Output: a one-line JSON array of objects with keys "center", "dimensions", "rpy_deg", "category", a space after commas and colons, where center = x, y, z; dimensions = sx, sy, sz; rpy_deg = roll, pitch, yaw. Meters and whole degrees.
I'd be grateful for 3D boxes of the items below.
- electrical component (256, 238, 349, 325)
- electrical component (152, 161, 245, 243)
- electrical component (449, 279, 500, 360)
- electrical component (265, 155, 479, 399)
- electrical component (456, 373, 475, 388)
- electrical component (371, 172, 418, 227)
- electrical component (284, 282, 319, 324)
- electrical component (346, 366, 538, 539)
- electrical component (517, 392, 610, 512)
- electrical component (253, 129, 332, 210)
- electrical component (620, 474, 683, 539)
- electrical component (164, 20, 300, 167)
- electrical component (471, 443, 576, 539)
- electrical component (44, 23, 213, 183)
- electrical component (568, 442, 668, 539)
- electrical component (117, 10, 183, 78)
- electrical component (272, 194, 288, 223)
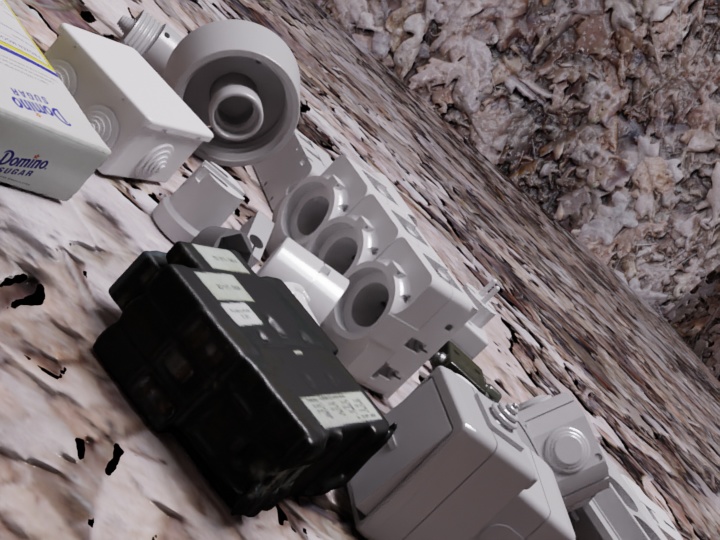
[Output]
[{"center": [-0.042, 0.013, 0.659], "dimensions": [0.047, 0.055, 0.055], "rpy_deg": [39, 13, -6], "category": "electrical component"}, {"center": [-0.099, -0.039, 0.664], "dimensions": [0.040, 0.046, 0.040], "rpy_deg": [42, 13, -12], "category": "electrical component"}, {"center": [0.093, 0.038, 0.938], "dimensions": [0.047, 0.076, 0.065], "rpy_deg": [41, 13, -13], "category": "electrical component"}, {"center": [0.000, 0.000, 0.745], "dimensions": [0.062, 0.089, 0.150], "rpy_deg": [32, 18, -44], "category": "electrical component"}, {"center": [0.059, 0.097, 0.718], "dimensions": [0.040, 0.046, 0.040], "rpy_deg": [42, 13, -12], "category": "electrical component"}, {"center": [0.014, -0.070, 1.108], "dimensions": [0.079, 0.043, 0.077], "rpy_deg": [32, 18, -42], "category": "electrical component"}, {"center": [-0.041, 0.041, 0.599], "dimensions": [0.062, 0.048, 0.048], "rpy_deg": [58, 18, 25], "category": "electrical component"}, {"center": [0.041, 0.097, 0.554], "dimensions": [0.061, 0.096, 0.061], "rpy_deg": [38, 14, -23], "category": "electrical component"}, {"center": [0.122, 0.121, 0.703], "dimensions": [0.080, 0.051, 0.080], "rpy_deg": [158, -90, -81], "category": "electrical component"}, {"center": [-0.047, -0.074, 0.918], "dimensions": [0.056, 0.050, 0.089], "rpy_deg": [35, 16, -33], "category": "electrical component"}, {"center": [0.205, 0.198, 0.840], "dimensions": [0.089, 0.050, 0.055], "rpy_deg": [39, 14, -25], "category": "electrical component"}, {"center": [-0.097, -0.131, 0.830], "dimensions": [0.108, 0.108, 0.060], "rpy_deg": [37, 21, -29], "category": "electrical component"}, {"center": [0.081, 0.138, 0.626], "dimensions": [0.061, 0.061, 0.096], "rpy_deg": [42, 13, -12], "category": "electrical component"}, {"center": [-0.154, -0.102, 0.685], "dimensions": [0.099, 0.048, 0.100], "rpy_deg": [47, 13, 12], "category": "electrical component"}, {"center": [0.162, 0.174, 0.756], "dimensions": [0.079, 0.063, 0.121], "rpy_deg": [34, 17, -39], "category": "electrical component"}, {"center": [-0.169, -0.184, 0.904], "dimensions": [0.081, 0.043, 0.043], "rpy_deg": [38, 14, -23], "category": "electrical component"}, {"center": [-0.036, -0.035, 0.853], "dimensions": [0.040, 0.040, 0.078], "rpy_deg": [52, 15, 29], "category": "electrical component"}]
